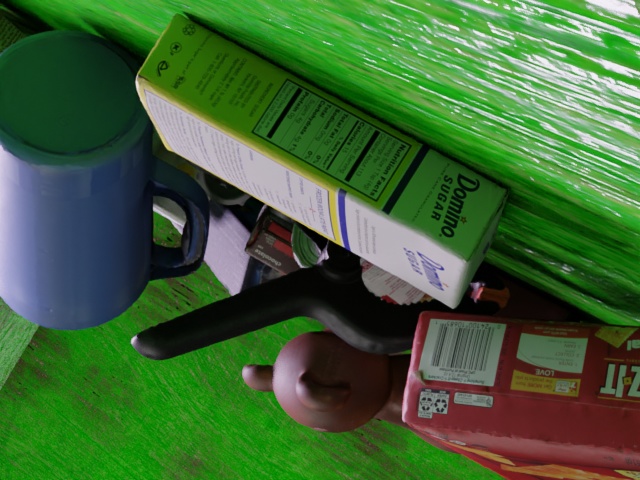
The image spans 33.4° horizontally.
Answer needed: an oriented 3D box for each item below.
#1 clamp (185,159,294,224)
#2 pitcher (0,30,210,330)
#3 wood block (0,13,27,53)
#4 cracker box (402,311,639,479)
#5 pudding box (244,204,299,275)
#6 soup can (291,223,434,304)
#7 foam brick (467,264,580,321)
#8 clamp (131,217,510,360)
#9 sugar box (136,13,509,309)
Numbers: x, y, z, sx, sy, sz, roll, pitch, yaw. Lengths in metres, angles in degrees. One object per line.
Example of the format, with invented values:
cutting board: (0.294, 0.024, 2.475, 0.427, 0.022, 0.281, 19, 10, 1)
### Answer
clamp: (-0.025, -0.037, 0.772, 0.171, 0.039, 0.120, 31, -168, -17)
pitcher: (-0.170, -0.037, 0.774, 0.145, 0.149, 0.243, 51, 155, 14)
wood block: (-0.267, -0.098, 0.875, 0.091, 0.090, 0.206, 40, 162, 23)
cracker box: (0.167, 0.109, 0.599, 0.164, 0.072, 0.213, 1, 158, 34)
pudding box: (-0.006, 0.001, 0.829, 0.090, 0.039, 0.113, 31, -160, -6)
soup can: (0.036, 0.012, 0.709, 0.069, 0.068, 0.102, 26, 174, 44)
foam brick: (0.126, 0.056, 0.710, 0.078, 0.051, 0.053, 28, 175, 27)
clamp: (0.007, 0.001, 0.620, 0.210, 0.164, 0.036, 9, 161, -8)
sugar box: (0.001, -0.036, 0.513, 0.176, 0.048, 0.093, 27, 167, 10)
